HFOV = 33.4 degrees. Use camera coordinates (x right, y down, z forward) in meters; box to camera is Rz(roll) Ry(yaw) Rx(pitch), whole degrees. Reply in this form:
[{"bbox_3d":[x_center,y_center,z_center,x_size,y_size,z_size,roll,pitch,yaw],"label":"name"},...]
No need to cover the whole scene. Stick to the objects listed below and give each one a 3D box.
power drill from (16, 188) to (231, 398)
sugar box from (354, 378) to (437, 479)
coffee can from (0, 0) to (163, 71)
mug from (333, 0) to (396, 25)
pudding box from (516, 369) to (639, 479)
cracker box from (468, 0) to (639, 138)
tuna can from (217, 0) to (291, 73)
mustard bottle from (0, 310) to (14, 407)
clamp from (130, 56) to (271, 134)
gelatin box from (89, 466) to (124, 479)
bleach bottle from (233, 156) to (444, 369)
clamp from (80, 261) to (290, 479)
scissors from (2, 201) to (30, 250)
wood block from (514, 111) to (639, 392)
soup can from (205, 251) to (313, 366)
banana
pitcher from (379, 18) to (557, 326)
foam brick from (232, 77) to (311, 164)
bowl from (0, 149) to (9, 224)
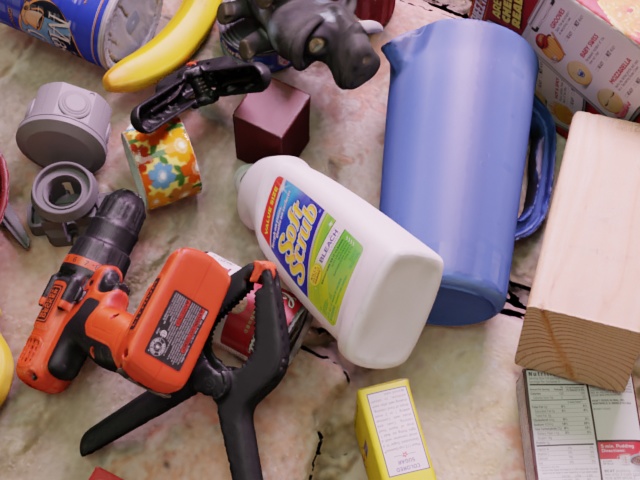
[{"bbox_3d":[-0.151,0.042,0.837,0.188,0.057,0.184,2,65,51],"label":"power drill"},{"bbox_3d":[0.066,0.202,0.791,0.048,0.093,0.176,-10,63,-5],"label":"sugar box"},{"bbox_3d":[-0.234,-0.231,1.008,0.140,0.103,0.102,25,65,12],"label":"coffee can"},{"bbox_3d":[0.029,-0.263,1.036,0.093,0.081,0.117,-25,66,-12],"label":"mug"},{"bbox_3d":[0.207,0.158,0.845,0.090,0.039,0.113,-1,60,1],"label":"pudding box"},{"bbox_3d":[0.235,-0.170,0.943,0.214,0.164,0.072,41,67,18],"label":"cracker box"},{"bbox_3d":[-0.056,-0.204,1.033,0.086,0.034,0.086,0,63,0],"label":"tuna can"},{"bbox_3d":[-0.299,0.119,0.852,0.096,0.058,0.191,9,63,9],"label":"mustard bottle"},{"bbox_3d":[-0.097,-0.137,0.935,0.120,0.039,0.171,-12,21,5],"label":"clamp"},{"bbox_3d":[-0.151,0.225,0.814,0.089,0.030,0.073,24,65,12],"label":"gelatin box"},{"bbox_3d":[-0.006,0.001,0.867,0.067,0.103,0.251,12,16,-37],"label":"bleach bottle"},{"bbox_3d":[-0.074,0.118,0.826,0.164,0.036,0.210,31,95,10],"label":"clamp"},{"bbox_3d":[-0.303,-0.081,0.979,0.202,0.016,0.096,37,68,17],"label":"scissors"},{"bbox_3d":[0.226,0.005,0.869,0.090,0.091,0.206,14,55,12],"label":"wood block"},{"bbox_3d":[-0.064,0.060,0.879,0.102,0.068,0.068,26,66,13],"label":"soup can"},{"bbox_3d":[-0.138,-0.207,1.020,0.037,0.069,0.197,3,61,51],"label":"banana"},{"bbox_3d":[0.122,-0.052,0.913,0.149,0.145,0.243,2,66,15],"label":"pitcher"},{"bbox_3d":[-0.043,-0.101,0.955,0.051,0.078,0.053,27,66,11],"label":"foam brick"},{"bbox_3d":[-0.338,-0.028,0.921,0.162,0.055,0.162,-2,71,5],"label":"bowl"}]
